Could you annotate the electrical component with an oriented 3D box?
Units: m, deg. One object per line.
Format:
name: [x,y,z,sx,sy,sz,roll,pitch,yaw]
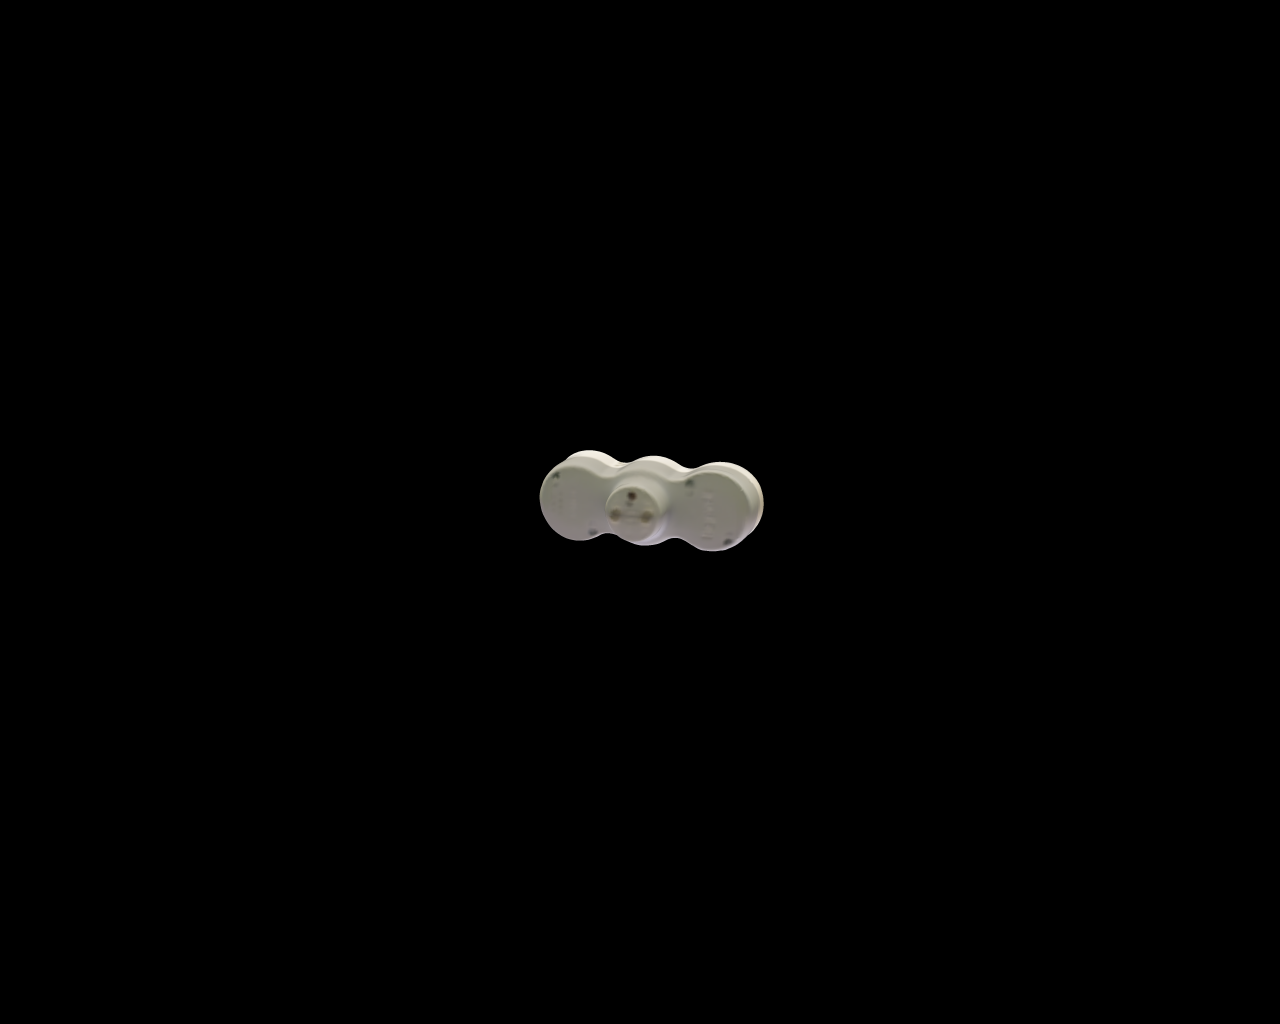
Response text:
electrical component: [0.001,-0.003,0.650,0.138,0.052,0.074,5,16,18]
